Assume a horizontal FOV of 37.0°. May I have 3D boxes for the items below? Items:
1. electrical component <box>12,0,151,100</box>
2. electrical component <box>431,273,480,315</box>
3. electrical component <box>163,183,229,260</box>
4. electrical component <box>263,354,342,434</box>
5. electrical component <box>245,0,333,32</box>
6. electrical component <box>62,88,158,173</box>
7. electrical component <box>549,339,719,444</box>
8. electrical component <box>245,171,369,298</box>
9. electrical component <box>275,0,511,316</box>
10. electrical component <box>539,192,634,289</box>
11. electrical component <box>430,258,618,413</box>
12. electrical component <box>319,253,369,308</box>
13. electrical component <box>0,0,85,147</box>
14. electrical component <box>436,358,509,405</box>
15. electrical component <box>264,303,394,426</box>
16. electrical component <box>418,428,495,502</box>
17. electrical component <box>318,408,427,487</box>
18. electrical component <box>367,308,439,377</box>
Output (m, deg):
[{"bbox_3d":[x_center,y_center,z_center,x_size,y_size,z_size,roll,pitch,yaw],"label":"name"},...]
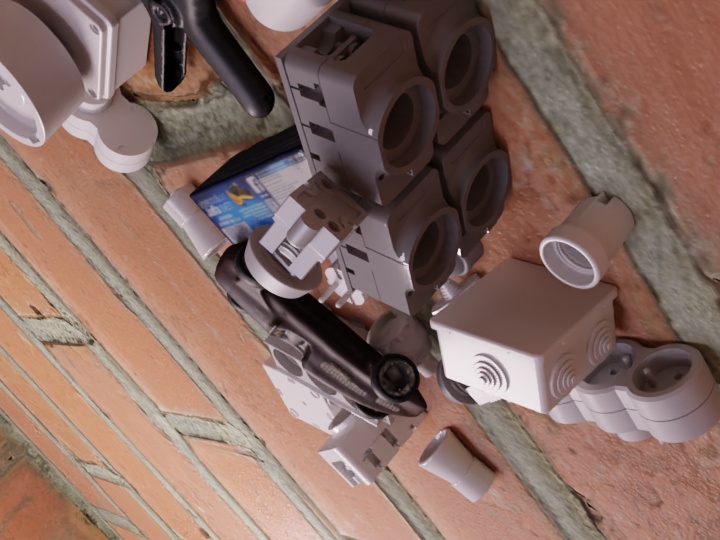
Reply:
[{"bbox_3d":[-0.218,-0.204,0.830,0.109,0.056,0.108,41,154,4],"label":"electrical component"},{"bbox_3d":[0.088,0.039,0.782,0.081,0.043,0.043,48,153,-10],"label":"electrical component"},{"bbox_3d":[-0.148,-0.047,0.987,0.065,0.044,0.044,48,154,1],"label":"electrical component"},{"bbox_3d":[-0.041,0.117,1.073,0.100,0.048,0.099,19,146,41],"label":"electrical component"},{"bbox_3d":[-0.047,-0.167,0.568,0.079,0.044,0.077,31,169,-15],"label":"electrical component"},{"bbox_3d":[-0.234,-0.152,0.934,0.138,0.052,0.073,43,154,0],"label":"electrical component"},{"bbox_3d":[0.181,0.089,0.718,0.138,0.052,0.073,2,133,53],"label":"electrical component"},{"bbox_3d":[-0.032,-0.017,0.595,0.048,0.066,0.055,42,121,0],"label":"electrical component"},{"bbox_3d":[0.029,-0.072,0.628,0.060,0.105,0.186,25,149,32],"label":"electrical component"},{"bbox_3d":[0.134,-0.018,0.629,0.040,0.046,0.040,33,152,20],"label":"electrical component"},{"bbox_3d":[0.108,0.042,0.698,0.100,0.100,0.048,17,131,41],"label":"electrical component"},{"bbox_3d":[0.000,0.000,0.809,0.066,0.076,0.047,14,142,45],"label":"electrical component"},{"bbox_3d":[-0.259,-0.155,0.823,0.108,0.060,0.108,33,152,20],"label":"electrical component"},{"bbox_3d":[0.091,0.078,0.835,0.066,0.048,0.055,46,146,-7],"label":"electrical component"},{"bbox_3d":[-0.017,0.080,0.967,0.121,0.063,0.078,25,149,32],"label":"electrical component"},{"bbox_3d":[0.092,0.183,0.997,0.065,0.044,0.044,40,154,-4],"label":"electrical component"},{"bbox_3d":[0.009,0.149,1.006,0.055,0.089,0.050,46,154,-7],"label":"electrical component"},{"bbox_3d":[0.040,0.063,0.887,0.062,0.048,0.048,44,155,-19],"label":"electrical component"}]
